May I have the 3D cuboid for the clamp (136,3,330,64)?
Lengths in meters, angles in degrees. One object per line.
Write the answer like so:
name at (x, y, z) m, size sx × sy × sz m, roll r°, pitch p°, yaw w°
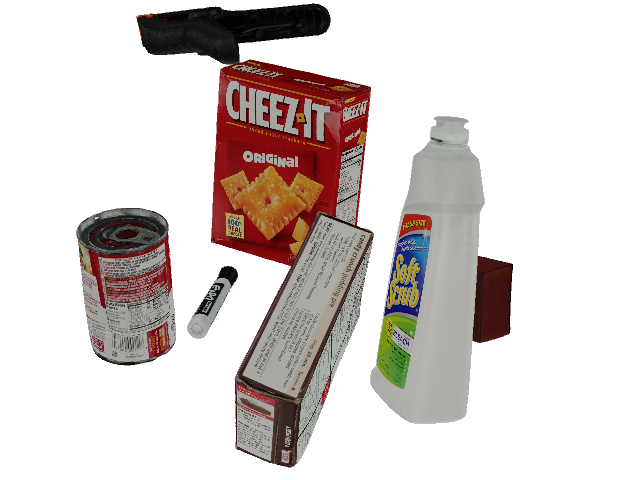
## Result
clamp at (-0.079, -0.172, 0.867) m, size 0.120 × 0.039 × 0.172 m, roll -17°, pitch 25°, yaw -38°

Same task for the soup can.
soup can at (-0.146, 0.035, 0.813) m, size 0.068 × 0.102 × 0.068 m, roll 0°, pitch 28°, yaw 0°

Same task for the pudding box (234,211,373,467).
pudding box at (-0.009, 0.055, 0.580) m, size 0.039 × 0.113 × 0.090 m, roll 18°, pitch -33°, yaw 9°

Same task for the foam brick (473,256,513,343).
foam brick at (0.163, 0.060, 1.107) m, size 0.051 × 0.078 × 0.053 m, roll -14°, pitch 20°, yaw -42°

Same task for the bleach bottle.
bleach bottle at (0.094, 0.021, 0.895) m, size 0.068 × 0.251 × 0.103 m, roll -2°, pitch 17°, yaw -18°

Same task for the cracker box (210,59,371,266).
cracker box at (-0.038, -0.082, 1.214) m, size 0.164 × 0.214 × 0.072 m, roll 17°, pitch 26°, yaw 26°

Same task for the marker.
marker at (-0.101, 0.056, 1.020) m, size 0.020 × 0.020 × 0.121 m, roll 0°, pitch 24°, yaw 11°
